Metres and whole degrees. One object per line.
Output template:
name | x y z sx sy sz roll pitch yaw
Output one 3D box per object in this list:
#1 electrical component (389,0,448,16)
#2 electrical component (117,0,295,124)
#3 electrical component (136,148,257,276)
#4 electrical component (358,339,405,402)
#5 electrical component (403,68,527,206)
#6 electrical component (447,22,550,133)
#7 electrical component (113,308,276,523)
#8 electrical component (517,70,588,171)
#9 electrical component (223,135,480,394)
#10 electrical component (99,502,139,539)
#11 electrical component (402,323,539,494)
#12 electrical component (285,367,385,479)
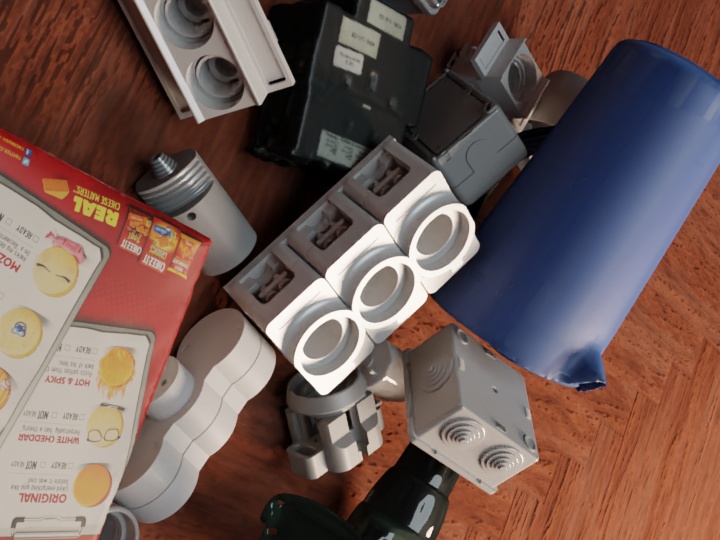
electrical component | 0.032 -0.254 0.759 0.109 0.056 0.108 44 65 -40
electrical component | -0.095 -0.158 0.635 0.063 0.079 0.121 -72 144 -53
electrical component | -0.103 -0.040 0.663 0.043 0.043 0.081 -53 129 -26
electrical component | 0.026 0.081 0.812 0.078 0.040 0.040 35 71 -43
electrical component | 0.071 -0.099 0.799 0.062 0.096 0.061 -40 128 1
electrical component | 0.105 -0.149 0.843 0.042 0.064 0.081 -57 130 -22
electrical component | -0.116 0.078 0.660 0.138 0.052 0.073 -56 130 -24
electrical component | 0.173 -0.108 0.896 0.064 0.099 0.099 -47 126 -22
electrical component | 0.000 0.000 0.713 0.150 0.062 0.089 -43 138 -7
electrical component | -0.159 0.153 0.631 0.040 0.046 0.040 -8 101 -44
electrical component | 0.079 0.097 0.766 0.100 0.048 0.099 37 30 -28
electrical component | -0.020 0.101 0.757 0.078 0.058 0.057 -31 119 -39
